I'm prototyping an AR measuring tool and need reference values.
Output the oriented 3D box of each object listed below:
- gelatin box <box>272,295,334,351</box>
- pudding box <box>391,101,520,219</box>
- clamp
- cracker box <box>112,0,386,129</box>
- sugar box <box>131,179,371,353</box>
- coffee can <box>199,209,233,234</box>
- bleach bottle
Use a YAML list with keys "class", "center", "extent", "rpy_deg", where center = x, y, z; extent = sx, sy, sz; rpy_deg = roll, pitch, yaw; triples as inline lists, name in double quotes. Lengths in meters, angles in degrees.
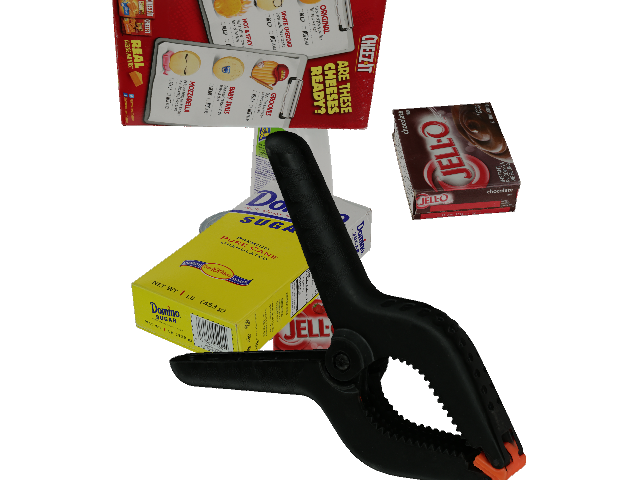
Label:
- class: "gelatin box"
  center: [0.001, 0.085, 0.982]
  extent: [0.089, 0.073, 0.030]
  rpy_deg: [4, 14, 5]
- class: "pudding box"
  center: [0.113, -0.070, 0.919]
  extent: [0.090, 0.039, 0.113]
  rpy_deg: [-4, 43, -5]
- class: "clamp"
  center: [0.019, 0.049, 0.560]
  extent: [0.210, 0.165, 0.036]
  rpy_deg: [29, 23, 26]
- class: "cracker box"
  center: [-0.061, -0.174, 0.880]
  extent: [0.213, 0.072, 0.164]
  rpy_deg: [-1, -41, -6]
- class: "sugar box"
  center: [-0.045, 0.017, 0.780]
  extent: [0.093, 0.048, 0.176]
  rpy_deg: [19, 40, 26]
- class: "coffee can"
  center: [-0.095, 0.044, 1.334]
  extent: [0.103, 0.140, 0.103]
  rpy_deg: [-2, 26, 1]
- class: "bleach bottle"
  center: [-0.027, -0.081, 1.133]
  extent: [0.103, 0.251, 0.067]
  rpy_deg: [16, 21, 37]
